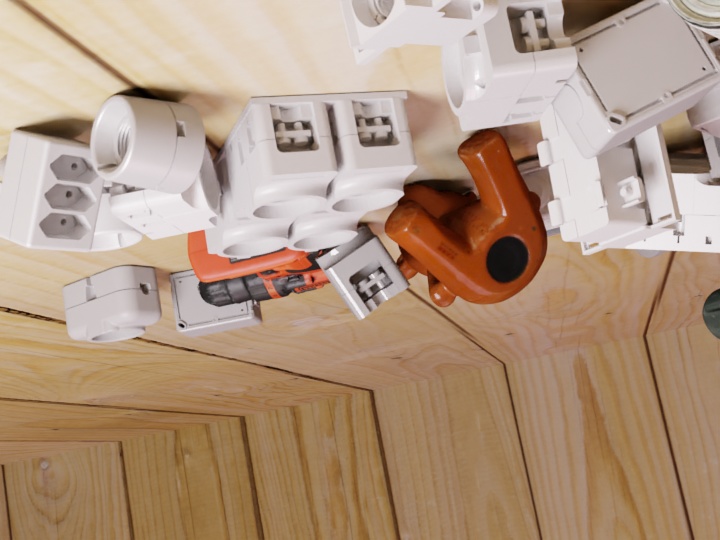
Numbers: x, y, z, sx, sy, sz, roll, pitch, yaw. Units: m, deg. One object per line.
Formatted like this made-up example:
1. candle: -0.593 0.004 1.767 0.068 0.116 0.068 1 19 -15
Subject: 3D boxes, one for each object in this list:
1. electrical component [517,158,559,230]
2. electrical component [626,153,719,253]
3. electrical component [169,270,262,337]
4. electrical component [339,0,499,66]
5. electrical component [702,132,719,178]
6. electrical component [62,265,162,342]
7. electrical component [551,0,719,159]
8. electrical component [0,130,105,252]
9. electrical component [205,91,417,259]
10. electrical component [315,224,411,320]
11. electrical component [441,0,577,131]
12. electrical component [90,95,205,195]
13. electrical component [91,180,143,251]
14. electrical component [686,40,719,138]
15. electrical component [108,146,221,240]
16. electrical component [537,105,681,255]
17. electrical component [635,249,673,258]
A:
1. electrical component: 0.161 -0.066 0.942 0.080 0.051 0.080 -10 169 -2
2. electrical component: 0.277 -0.061 0.918 0.089 0.061 0.150 3 -167 19
3. electrical component: -0.141 0.030 1.113 0.096 0.061 0.061 -11 169 4
4. electrical component: 0.028 -0.134 0.516 0.064 0.042 0.081 -7 169 -36
5. electrical component: 0.350 -0.119 0.828 0.150 0.061 0.089 -6 168 -23
6. electrical component: -0.244 0.037 1.061 0.095 0.059 0.054 -18 166 32
7. electrical component: 0.162 -0.115 0.633 0.096 0.061 0.061 -27 172 -11
8. electrical component: -0.202 -0.052 0.668 0.077 0.065 0.047 18 -172 38
9. electrical component: -0.043 -0.060 0.763 0.105 0.060 0.186 -6 168 -21
10. electrical component: 0.000 0.000 0.874 0.050 0.055 0.089 -35 -174 -3
11. electrical component: 0.080 -0.118 0.614 0.056 0.050 0.089 -9 168 -8
12. electrical component: -0.126 -0.075 0.635 0.047 0.055 0.055 5 161 -43
13. electrical component: -0.181 -0.042 0.760 0.055 0.047 0.055 -10 169 -2
14. electrical component: 0.259 -0.122 0.728 0.062 0.061 0.096 -19 166 38
15. electrical component: -0.129 -0.057 0.725 0.056 0.050 0.089 -11 169 6
16. electrical component: 0.154 -0.079 0.693 0.063 0.121 0.079 1 164 -35
17. electrical component: 0.291 -0.055 1.046 0.051 0.080 0.080 -13 170 -14
